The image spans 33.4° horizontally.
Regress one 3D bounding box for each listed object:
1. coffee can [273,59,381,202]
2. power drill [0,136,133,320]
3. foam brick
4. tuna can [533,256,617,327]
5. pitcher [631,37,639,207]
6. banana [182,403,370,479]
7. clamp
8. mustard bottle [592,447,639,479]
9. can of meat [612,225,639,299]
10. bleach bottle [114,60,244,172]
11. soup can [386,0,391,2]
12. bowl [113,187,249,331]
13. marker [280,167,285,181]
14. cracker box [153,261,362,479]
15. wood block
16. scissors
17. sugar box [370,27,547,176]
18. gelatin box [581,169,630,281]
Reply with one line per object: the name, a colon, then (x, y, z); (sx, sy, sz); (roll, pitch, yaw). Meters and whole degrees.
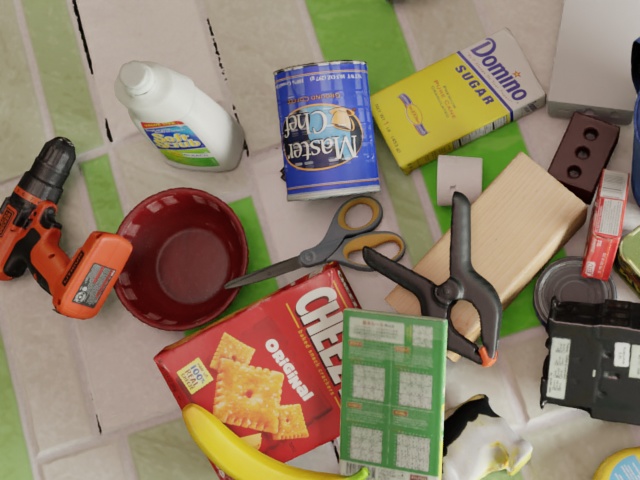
coffee can: (0.007, -0.116, 1.151); (0.103, 0.102, 0.140); (-6, 92, 11)
power drill: (-0.293, -0.009, 1.207); (0.188, 0.057, 0.184); (32, 97, 39)
foam brick: (0.277, -0.086, 1.128); (0.053, 0.051, 0.078); (23, 85, 16)
tuna can: (0.265, 0.060, 1.112); (0.086, 0.033, 0.086); (-2, 79, 12)
pitcher: (0.353, -0.093, 1.013); (0.145, 0.242, 0.149); (12, 82, 14)
banana: (-0.052, 0.225, 1.077); (0.198, 0.037, 0.070); (19, 101, 2)
clamp: (0.133, 0.040, 1.046); (0.120, 0.039, 0.171); (-42, 77, 18)
mustard bottle: (0.327, 0.246, 1.049); (0.191, 0.058, 0.096); (-31, 74, 5)
can of meat: (0.344, 0.033, 1.074); (0.057, 0.084, 0.102); (-40, 74, 3)
bleach bottle: (-0.159, -0.135, 1.129); (0.103, 0.250, 0.068); (7, 81, 14)
soup can: (0.116, -0.313, 1.198); (0.102, 0.068, 0.068); (-13, 77, 9)
bowl: (-0.151, 0.025, 1.199); (0.162, 0.055, 0.162); (-2, 79, 12)
marker: (-0.006, -0.116, 1.213); (0.020, 0.020, 0.121); (36, 89, 16)
cracker box: (-0.042, 0.143, 1.122); (0.214, 0.072, 0.164); (-27, 93, 7)
wood block: (0.174, 0.021, 1.111); (0.091, 0.090, 0.206); (42, 91, 16)
scissors: (-0.008, 0.001, 1.166); (0.201, 0.016, 0.096); (-4, 69, -5)
sugar box: (0.149, -0.153, 1.172); (0.176, 0.048, 0.093); (-28, 75, 7)
gelatin box: (0.287, -0.015, 1.078); (0.030, 0.073, 0.089); (12, 56, 11)
